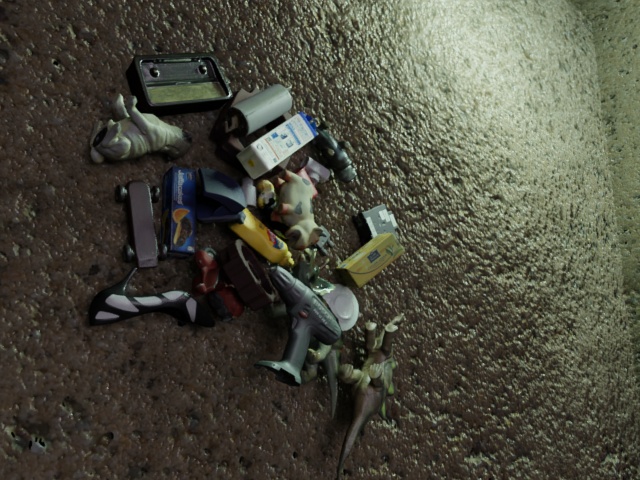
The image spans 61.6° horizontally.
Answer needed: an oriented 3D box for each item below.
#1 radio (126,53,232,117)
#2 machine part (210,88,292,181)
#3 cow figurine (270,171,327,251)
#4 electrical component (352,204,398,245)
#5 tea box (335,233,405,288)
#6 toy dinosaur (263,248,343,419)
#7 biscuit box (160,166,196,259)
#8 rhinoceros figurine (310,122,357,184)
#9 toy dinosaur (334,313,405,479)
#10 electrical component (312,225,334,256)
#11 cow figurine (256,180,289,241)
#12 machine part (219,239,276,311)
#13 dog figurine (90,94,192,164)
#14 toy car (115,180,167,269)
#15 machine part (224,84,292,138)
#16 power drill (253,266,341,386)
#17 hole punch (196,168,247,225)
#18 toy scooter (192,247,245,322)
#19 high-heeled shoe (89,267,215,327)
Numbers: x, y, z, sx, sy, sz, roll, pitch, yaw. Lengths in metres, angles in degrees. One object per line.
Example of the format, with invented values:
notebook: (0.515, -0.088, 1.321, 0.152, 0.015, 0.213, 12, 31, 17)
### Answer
radio: (-0.338, -0.375, 1.292, 0.229, 0.073, 0.131, -19, 88, -41)
machine part: (-0.168, -0.269, 1.386, 0.201, 0.087, 0.201, 34, 59, -25)
cow figurine: (-0.051, -0.063, 1.318, 0.127, 0.085, 0.195, 14, 60, -25)
electrical component: (0.170, -0.040, 1.596, 0.134, 0.058, 0.115, -19, 90, -41)
tea box: (0.137, 0.055, 1.476, 0.170, 0.098, 0.068, -36, 99, -15)
toy dinosaur: (-0.005, 0.219, 1.340, 0.192, 0.131, 0.404, -28, 100, -40)
biscuit box: (-0.319, -0.062, 1.213, 0.063, 0.059, 0.202, 9, 70, -36)
rhinoceros figurine: (0.033, -0.244, 1.528, 0.073, 0.112, 0.190, -38, 88, -23)
toy dinosaur: (0.125, 0.372, 1.348, 0.471, 0.105, 0.198, -54, 139, -37)
electrical component: (-0.003, -0.004, 1.470, 0.094, 0.021, 0.063, 50, 52, -15)
cow figurine: (-0.113, -0.072, 1.378, 0.167, 0.068, 0.098, 43, 59, -18)
machine part: (-0.166, 0.081, 1.228, 0.056, 0.179, 0.179, -30, 97, 2)
dog figurine: (-0.391, -0.206, 1.190, 0.172, 0.121, 0.190, -53, 133, -2)
toy car: (-0.385, -0.033, 1.156, 0.089, 0.053, 0.202, -3, 73, -34)
machine part: (-0.148, -0.316, 1.311, 0.243, 0.079, 0.079, -43, 103, -39)
power drill: (-0.065, 0.196, 1.167, 0.231, 0.086, 0.207, 42, 52, -28)
hole punch: (-0.230, -0.104, 1.237, 0.116, 0.092, 0.142, -3, 36, -20)
toy scooter: (-0.228, 0.112, 1.175, 0.135, 0.075, 0.183, -90, 155, -70)
high-heeled shoe: (-0.343, 0.163, 1.113, 0.248, 0.086, 0.145, 37, 63, -22)
